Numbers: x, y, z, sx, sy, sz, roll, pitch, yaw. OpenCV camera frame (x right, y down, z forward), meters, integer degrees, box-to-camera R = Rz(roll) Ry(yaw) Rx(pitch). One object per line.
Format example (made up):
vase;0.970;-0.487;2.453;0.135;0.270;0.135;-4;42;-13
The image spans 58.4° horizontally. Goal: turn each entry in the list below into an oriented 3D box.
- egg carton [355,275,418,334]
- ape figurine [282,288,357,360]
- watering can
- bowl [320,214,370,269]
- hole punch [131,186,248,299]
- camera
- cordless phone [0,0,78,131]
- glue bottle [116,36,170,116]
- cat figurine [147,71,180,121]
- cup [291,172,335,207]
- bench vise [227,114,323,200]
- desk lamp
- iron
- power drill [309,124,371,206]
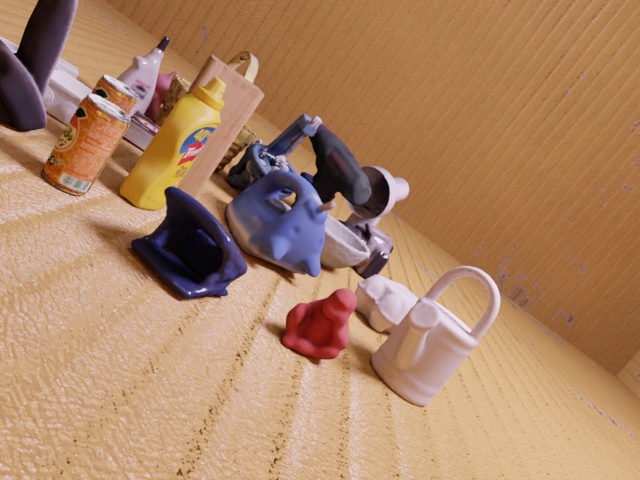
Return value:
egg carton;0.127;0.120;0.997;0.151;0.069;0.107;23;18;-50
ape figurine;0.008;0.095;0.679;0.077;0.092;0.076;40;12;18
watering can;0.164;0.122;0.776;0.101;0.194;0.173;39;11;10
bowl;0.010;0.004;1.098;0.167;0.074;0.167;35;11;-8
hole punch;-0.133;0.001;0.633;0.108;0.091;0.101;40;12;18
camera;0.082;0.001;1.259;0.137;0.100;0.143;33;12;-19
cordless phone;-0.359;-0.241;0.690;0.147;0.185;0.094;41;12;22
glue bottle;-0.332;-0.307;1.072;0.037;0.173;0.078;44;13;32
cat figurine;-0.346;-0.318;1.214;0.067;0.117;0.128;40;12;15
cup;-0.032;-0.102;1.348;0.092;0.095;0.117;24;17;-49
bench vise;-0.095;-0.174;1.128;0.206;0.219;0.122;45;14;36
desk lamp;0.121;-0.071;1.380;0.117;0.213;0.204;41;12;23
iron;-0.067;-0.054;0.928;0.119;0.141;0.257;27;15;-39
power drill;-0.005;-0.119;1.206;0.229;0.208;0.076;44;13;33
